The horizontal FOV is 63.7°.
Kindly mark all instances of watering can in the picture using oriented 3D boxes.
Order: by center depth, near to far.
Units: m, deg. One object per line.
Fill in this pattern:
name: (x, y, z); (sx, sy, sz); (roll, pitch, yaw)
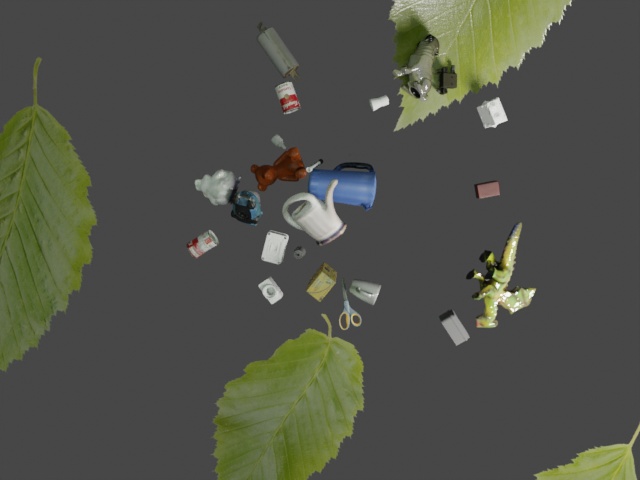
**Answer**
watering can: (0.006, -0.092, 1.832); (0.222, 0.344, 0.106); (43, 54, -19)

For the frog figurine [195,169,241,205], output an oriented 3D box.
frog figurine: (-0.385, -0.200, 1.907); (0.159, 0.125, 0.135); (15, 117, -10)

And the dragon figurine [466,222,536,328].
dragon figurine: (0.691, 0.156, 1.903); (0.241, 0.124, 0.408); (33, 99, -18)
